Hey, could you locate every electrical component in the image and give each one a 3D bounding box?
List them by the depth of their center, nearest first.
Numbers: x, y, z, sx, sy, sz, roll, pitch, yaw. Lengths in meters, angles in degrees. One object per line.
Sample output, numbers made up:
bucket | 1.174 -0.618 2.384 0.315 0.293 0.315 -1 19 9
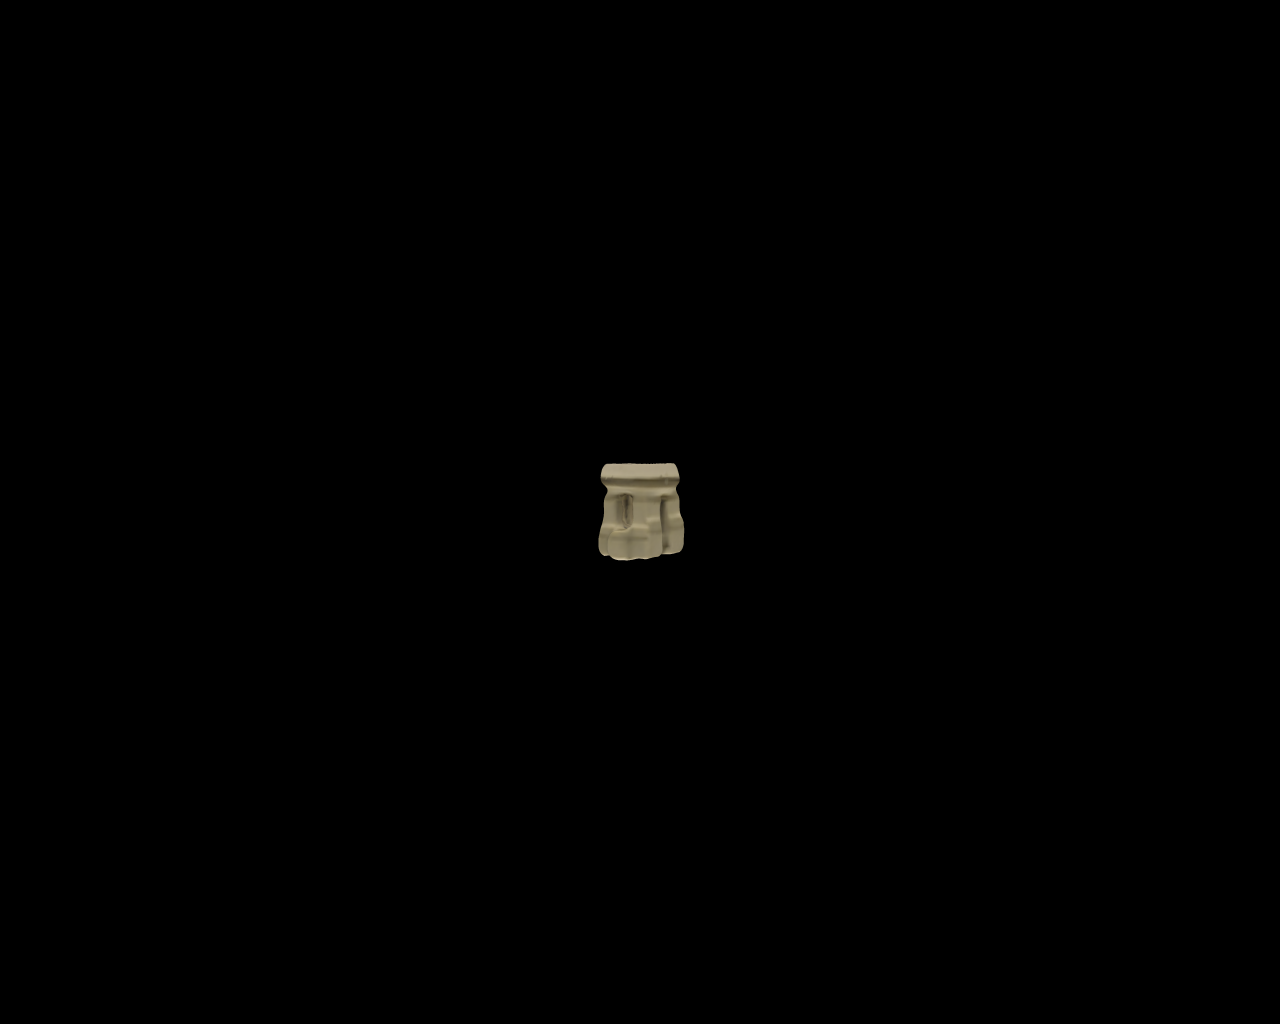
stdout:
electrical component | 0.001 -0.003 0.650 0.048 0.055 0.066 3 6 32
